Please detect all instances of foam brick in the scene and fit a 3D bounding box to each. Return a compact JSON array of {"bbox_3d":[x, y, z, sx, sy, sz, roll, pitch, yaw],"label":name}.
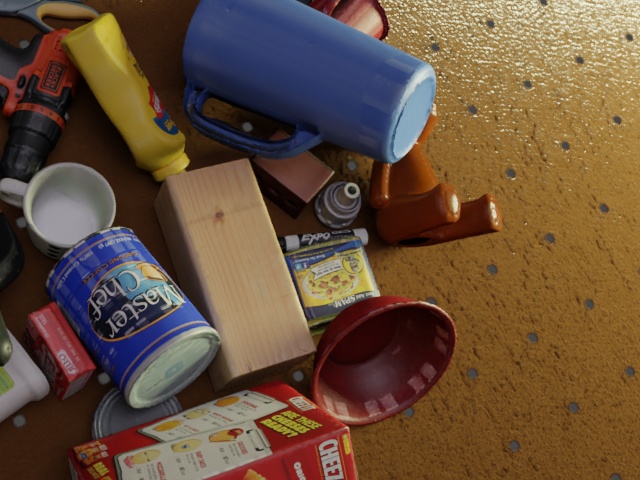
[{"bbox_3d":[-0.035,-0.070,1.137,0.078,0.053,0.051,38,65,-1],"label":"foam brick"}]

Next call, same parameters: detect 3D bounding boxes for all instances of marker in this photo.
[{"bbox_3d":[-0.008,0.001,1.140,0.121,0.020,0.020,-5,74,-19],"label":"marker"}]

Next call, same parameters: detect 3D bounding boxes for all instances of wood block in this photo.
[{"bbox_3d":[-0.087,0.036,1.064,0.090,0.090,0.206,-15,77,-21],"label":"wood block"}]

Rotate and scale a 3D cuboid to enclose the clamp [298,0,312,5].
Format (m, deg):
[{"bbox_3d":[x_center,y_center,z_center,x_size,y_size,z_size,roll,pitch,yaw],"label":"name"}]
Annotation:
[{"bbox_3d":[-0.036,-0.311,1.228,0.120,0.039,0.171,-2,76,-13],"label":"clamp"}]

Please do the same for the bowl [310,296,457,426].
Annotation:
[{"bbox_3d":[0.054,0.110,1.072,0.161,0.162,0.055,-13,40,-22],"label":"bowl"}]

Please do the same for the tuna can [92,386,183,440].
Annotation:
[{"bbox_3d":[-0.174,0.178,1.017,0.086,0.034,0.086,6,70,-16],"label":"tuna can"}]

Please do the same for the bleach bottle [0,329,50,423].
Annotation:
[{"bbox_3d":[-0.370,0.171,0.941,0.250,0.068,0.102,-38,85,-23],"label":"bleach bottle"}]

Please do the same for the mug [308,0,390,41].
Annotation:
[{"bbox_3d":[0.018,-0.238,1.180,0.093,0.117,0.081,38,69,11],"label":"mug"}]

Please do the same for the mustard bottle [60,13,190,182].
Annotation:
[{"bbox_3d":[-0.187,-0.132,1.080,0.058,0.096,0.191,-28,108,3],"label":"mustard bottle"}]

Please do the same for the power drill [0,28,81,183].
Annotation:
[{"bbox_3d":[-0.342,-0.154,1.065,0.187,0.057,0.184,21,63,-14],"label":"power drill"}]

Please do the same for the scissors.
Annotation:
[{"bbox_3d":[-0.327,-0.263,1.128,0.201,0.016,0.096,13,67,-13],"label":"scissors"}]

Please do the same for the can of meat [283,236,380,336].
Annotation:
[{"bbox_3d":[0.009,0.049,1.108,0.102,0.058,0.084,-12,75,-22],"label":"can of meat"}]

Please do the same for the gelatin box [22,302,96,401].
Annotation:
[{"bbox_3d":[-0.244,0.105,0.989,0.030,0.089,0.073,-30,83,-26],"label":"gelatin box"}]

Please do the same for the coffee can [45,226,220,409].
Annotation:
[{"bbox_3d":[-0.175,0.071,0.995,0.102,0.103,0.140,-32,66,-25],"label":"coffee can"}]

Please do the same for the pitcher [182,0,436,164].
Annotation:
[{"bbox_3d":[-0.015,-0.161,1.089,0.243,0.149,0.144,26,33,19],"label":"pitcher"}]

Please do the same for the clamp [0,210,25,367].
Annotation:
[{"bbox_3d":[-0.335,0.048,0.969,0.164,0.036,0.210,-10,38,8],"label":"clamp"}]

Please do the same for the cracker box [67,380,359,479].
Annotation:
[{"bbox_3d":[-0.096,0.203,0.926,0.213,0.164,0.072,-16,104,-21],"label":"cracker box"}]
